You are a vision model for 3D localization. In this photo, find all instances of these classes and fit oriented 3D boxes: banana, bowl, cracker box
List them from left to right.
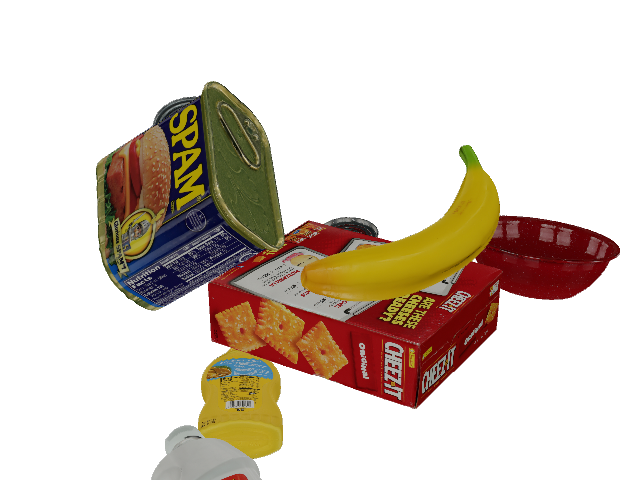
[{"bbox_3d":[0.032,0.060,0.962,0.214,0.072,0.163,15,29,30],"label":"cracker box"},{"bbox_3d":[0.071,0.000,0.749,0.070,0.037,0.197,35,48,23],"label":"banana"},{"bbox_3d":[0.227,0.021,1.118,0.162,0.055,0.162,5,17,-2],"label":"bowl"}]

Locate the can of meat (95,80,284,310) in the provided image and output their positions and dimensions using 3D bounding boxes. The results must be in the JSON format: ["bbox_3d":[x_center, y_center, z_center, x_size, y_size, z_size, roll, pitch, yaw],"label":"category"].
[{"bbox_3d":[-0.073,-0.023,0.578,0.084,0.102,0.057,-29,-42,22],"label":"can of meat"}]

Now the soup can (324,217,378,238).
[{"bbox_3d":[0.033,0.034,1.241,0.068,0.102,0.068,-1,31,0],"label":"soup can"}]

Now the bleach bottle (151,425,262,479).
[{"bbox_3d":[-0.067,0.214,0.715,0.102,0.068,0.251,-15,34,-16],"label":"bleach bottle"}]

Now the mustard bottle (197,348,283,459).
[{"bbox_3d":[-0.095,0.181,1.276,0.096,0.058,0.191,-3,28,-3],"label":"mustard bottle"}]

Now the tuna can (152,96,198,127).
[{"bbox_3d":[-0.114,-0.091,0.990,0.086,0.086,0.034,0,-36,-13],"label":"tuna can"}]
